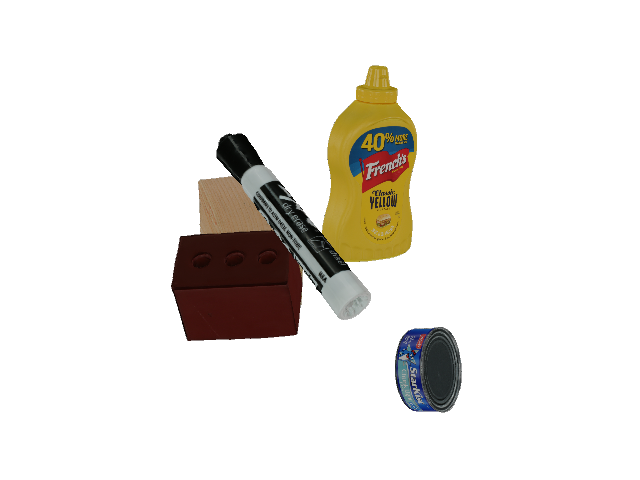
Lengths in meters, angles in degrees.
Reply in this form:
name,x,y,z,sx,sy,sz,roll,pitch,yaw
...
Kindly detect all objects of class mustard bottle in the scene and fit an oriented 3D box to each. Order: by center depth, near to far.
name,x,y,z,sx,sy,sz,roll,pitch,yaw
mustard bottle,0.052,-0.078,1.066,0.096,0.192,0.058,-7,19,-30

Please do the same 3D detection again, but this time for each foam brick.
name,x,y,z,sx,sy,sz,roll,pitch,yaw
foam brick,-0.054,0.030,0.712,0.078,0.051,0.053,-4,41,5

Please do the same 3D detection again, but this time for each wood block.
name,x,y,z,sx,sy,sz,roll,pitch,yaw
wood block,-0.091,0.000,1.338,0.090,0.090,0.206,-7,29,-14

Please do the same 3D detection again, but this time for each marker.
name,x,y,z,sx,sy,sz,roll,pitch,yaw
marker,-0.016,-0.011,0.523,0.020,0.020,0.121,0,43,-48

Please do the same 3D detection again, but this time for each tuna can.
name,x,y,z,sx,sy,sz,roll,pitch,yaw
tuna can,0.109,0.131,1.081,0.034,0.086,0.086,-6,-3,33
